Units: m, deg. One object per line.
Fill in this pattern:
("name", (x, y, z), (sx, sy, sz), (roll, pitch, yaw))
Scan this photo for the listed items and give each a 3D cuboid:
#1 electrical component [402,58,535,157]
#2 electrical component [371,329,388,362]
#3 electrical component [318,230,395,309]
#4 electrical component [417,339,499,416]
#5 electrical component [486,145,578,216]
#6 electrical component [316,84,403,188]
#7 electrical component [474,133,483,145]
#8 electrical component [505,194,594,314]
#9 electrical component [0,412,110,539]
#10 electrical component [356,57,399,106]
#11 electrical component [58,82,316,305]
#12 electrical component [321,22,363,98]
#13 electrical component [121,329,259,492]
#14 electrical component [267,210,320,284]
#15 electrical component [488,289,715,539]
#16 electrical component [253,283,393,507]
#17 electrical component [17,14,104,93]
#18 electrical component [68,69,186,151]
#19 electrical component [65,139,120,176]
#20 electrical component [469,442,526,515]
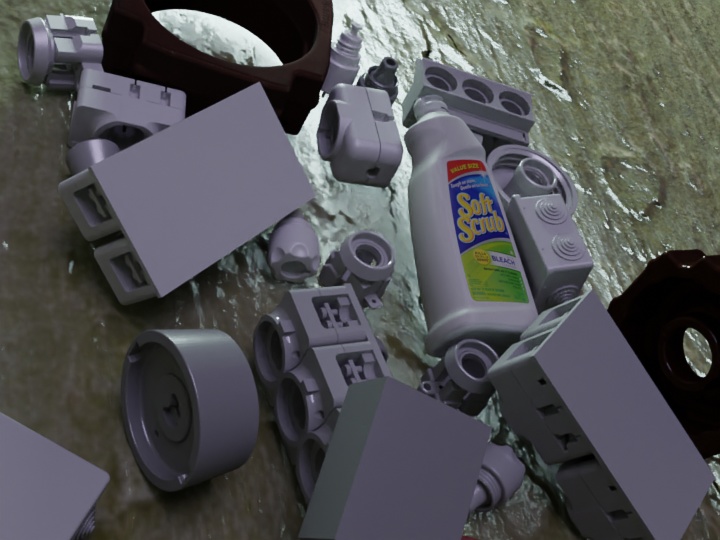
("electrical component", (0.108, -0.161, 1.093), (0.121, 0.063, 0.078), (15, 46, -15))
("electrical component", (-0.005, 0.059, 0.860), (0.040, 0.040, 0.046), (-4, 48, -30))
("electrical component", (0.000, 0.000, 0.901), (0.048, 0.055, 0.066), (-18, 62, -37))
("electrical component", (0.084, 0.088, 0.867), (0.066, 0.055, 0.048), (4, 51, -25))
("electrical component", (0.160, -0.074, 1.046), (0.108, 0.060, 0.108), (15, 46, -16))
("electrical component", (-0.003, -0.127, 1.012), (0.059, 0.053, 0.095), (6, 50, -23))
("electrical component", (0.087, -0.113, 1.048), (0.047, 0.055, 0.055), (21, 45, -5))
("electrical component", (0.162, -0.010, 0.965), (0.048, 0.099, 0.099), (-7, 55, -16))
("electrical component", (-0.217, 0.149, 0.662), (0.100, 0.048, 0.099), (30, 44, -1))
("electrical component", (0.019, -0.183, 1.066), (0.048, 0.062, 0.048), (14, 46, -16))
("electrical component", (-0.134, -0.062, 0.849), (0.186, 0.060, 0.105), (-38, 106, -44))
("electrical component", (-0.018, -0.207, 1.062), (0.040, 0.078, 0.040), (20, 30, -12))
("electrical component", (-0.111, 0.091, 0.731), (0.060, 0.108, 0.108), (-6, 55, -39))
("electrical component", (-0.056, -0.023, 0.901), (0.043, 0.043, 0.062), (13, 46, -17))
("electrical component", (0.189, 0.125, 0.850), (0.105, 0.060, 0.186), (-39, 97, -44))
("electrical component", (-0.023, 0.097, 0.780), (0.062, 0.089, 0.150), (-4, 54, -31))
("electrical component", (-0.260, -0.187, 0.928), (0.057, 0.058, 0.078), (-3, 54, -33))
("electrical component", (-0.197, -0.125, 0.911), (0.089, 0.050, 0.055), (11, 47, -18))
("electrical component", (-0.208, -0.067, 0.862), (0.044, 0.044, 0.065), (-4, 59, -30))
("electrical component", (0.094, 0.162, 0.817), (0.043, 0.043, 0.062), (44, 47, 13))
